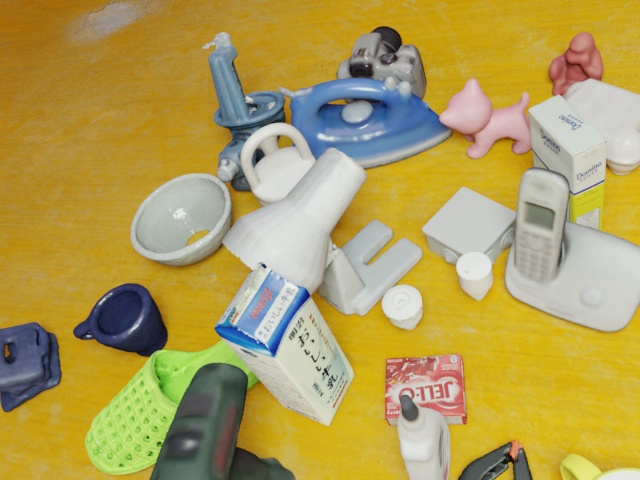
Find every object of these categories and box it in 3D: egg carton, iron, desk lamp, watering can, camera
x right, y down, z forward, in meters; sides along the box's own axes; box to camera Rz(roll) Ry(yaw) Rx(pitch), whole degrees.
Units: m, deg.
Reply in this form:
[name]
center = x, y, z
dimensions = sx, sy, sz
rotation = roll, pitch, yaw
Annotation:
[egg carton]
center = 0.382, -0.155, 0.775
dimensions = 0.107, 0.070, 0.149
rotation = -43, 51, -14
[iron]
center = 0.065, -0.196, 0.880
dimensions = 0.257, 0.142, 0.118
rotation = -5, 52, 17
[desk lamp]
center = 0.006, 0.003, 0.700
dimensions = 0.203, 0.214, 0.117
rotation = -43, 51, -14
[watering can]
center = -0.052, -0.087, 0.805
dimensions = 0.101, 0.194, 0.172
rotation = -44, 51, -14
[camera]
center = 0.111, -0.311, 0.978
dimensions = 0.142, 0.101, 0.137
rotation = 5, 56, 24

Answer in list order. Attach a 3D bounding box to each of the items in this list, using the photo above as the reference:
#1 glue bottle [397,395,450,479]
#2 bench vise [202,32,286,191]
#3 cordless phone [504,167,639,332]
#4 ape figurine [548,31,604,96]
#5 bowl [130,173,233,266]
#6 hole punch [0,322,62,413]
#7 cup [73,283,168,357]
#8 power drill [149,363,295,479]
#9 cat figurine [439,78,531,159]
[glue bottle]
center = 0.097, 0.188, 0.549
dimensions = 0.037, 0.173, 0.078
rotation = -4, 53, 18
[bench vise]
center = -0.117, -0.196, 0.897
dimensions = 0.121, 0.220, 0.207
rotation = -15, 50, 10
[cordless phone]
center = 0.274, 0.007, 0.614
dimensions = 0.147, 0.185, 0.094
rotation = 19, 63, 32
[ape figurine]
center = 0.382, -0.264, 0.845
dimensions = 0.076, 0.092, 0.077
rotation = -38, 50, -10
[bowl]
center = -0.203, -0.020, 0.889
dimensions = 0.167, 0.075, 0.167
rotation = -10, 51, 13
[hole punch]
center = -0.439, 0.171, 0.820
dimensions = 0.101, 0.091, 0.108
rotation = -30, 49, -3
[cup]
center = -0.265, 0.125, 0.787
dimensions = 0.117, 0.095, 0.091
rotation = -22, 49, 4
[power drill]
center = -0.093, 0.248, 0.551
dimensions = 0.075, 0.209, 0.229
rotation = -9, 51, 15
[cat figurine]
center = 0.237, -0.178, 0.817
dimensions = 0.127, 0.118, 0.067
rotation = -7, 52, 16
